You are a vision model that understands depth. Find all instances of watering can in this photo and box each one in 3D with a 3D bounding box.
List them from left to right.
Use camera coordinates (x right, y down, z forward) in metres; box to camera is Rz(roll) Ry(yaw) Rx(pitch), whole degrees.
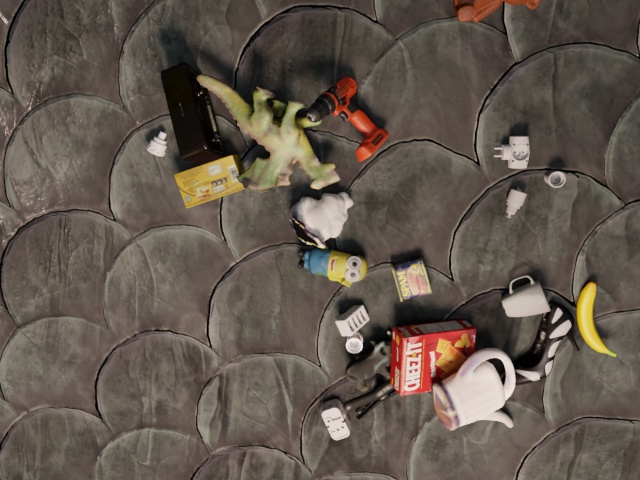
[{"bbox_3d":[0.402,0.414,1.315,0.225,0.106,0.340,-23,123,-6],"label":"watering can"}]

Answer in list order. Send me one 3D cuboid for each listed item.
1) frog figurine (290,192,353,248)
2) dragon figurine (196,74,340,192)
[{"bbox_3d":[0.004,-0.067,1.336,0.138,0.120,0.162,37,68,6],"label":"frog figurine"},{"bbox_3d":[-0.137,-0.238,1.274,0.410,0.123,0.242,18,95,2],"label":"dragon figurine"}]
